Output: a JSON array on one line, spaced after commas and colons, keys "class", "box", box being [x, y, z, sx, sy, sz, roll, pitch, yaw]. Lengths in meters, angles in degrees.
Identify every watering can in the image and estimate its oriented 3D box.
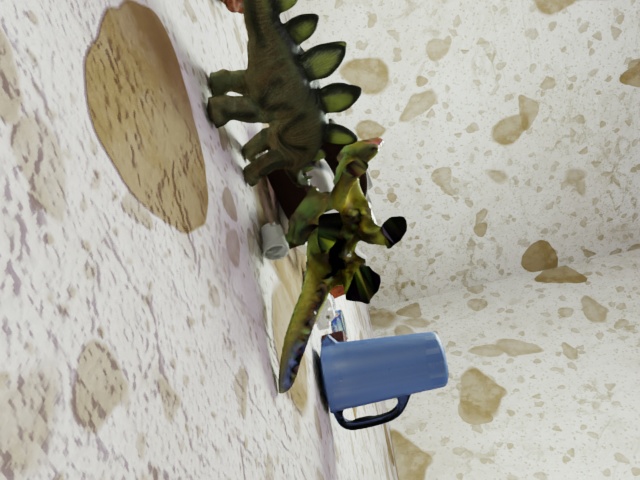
[{"class": "watering can", "box": [0.003, -0.057, 1.128, 0.345, 0.103, 0.227, 19, 57, -60]}]

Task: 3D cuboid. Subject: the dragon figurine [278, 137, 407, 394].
[{"class": "dragon figurine", "box": [0.000, 0.006, 0.790, 0.121, 0.413, 0.243, 33, -9, -20]}]
